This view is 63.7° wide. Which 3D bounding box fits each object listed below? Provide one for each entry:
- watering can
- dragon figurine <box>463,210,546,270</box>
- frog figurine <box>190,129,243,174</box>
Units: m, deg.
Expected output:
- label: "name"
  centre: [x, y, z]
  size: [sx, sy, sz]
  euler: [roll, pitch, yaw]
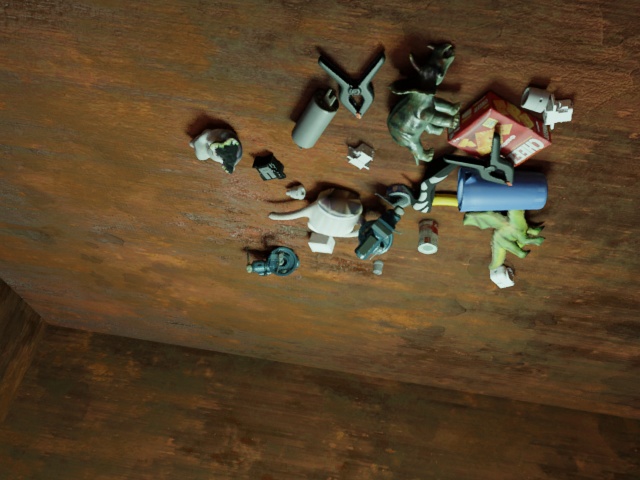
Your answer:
- label: "watering can"
  centre: [0.005, -0.089, 1.760]
  size: [0.347, 0.106, 0.219]
  euler: [12, 147, -7]
- label: "dragon figurine"
  centre: [0.594, -0.034, 1.723]
  size: [0.243, 0.125, 0.402]
  euler: [31, 144, -1]
- label: "frog figurine"
  centre: [-0.316, -0.286, 1.574]
  size: [0.161, 0.123, 0.135]
  euler: [31, 178, 45]
